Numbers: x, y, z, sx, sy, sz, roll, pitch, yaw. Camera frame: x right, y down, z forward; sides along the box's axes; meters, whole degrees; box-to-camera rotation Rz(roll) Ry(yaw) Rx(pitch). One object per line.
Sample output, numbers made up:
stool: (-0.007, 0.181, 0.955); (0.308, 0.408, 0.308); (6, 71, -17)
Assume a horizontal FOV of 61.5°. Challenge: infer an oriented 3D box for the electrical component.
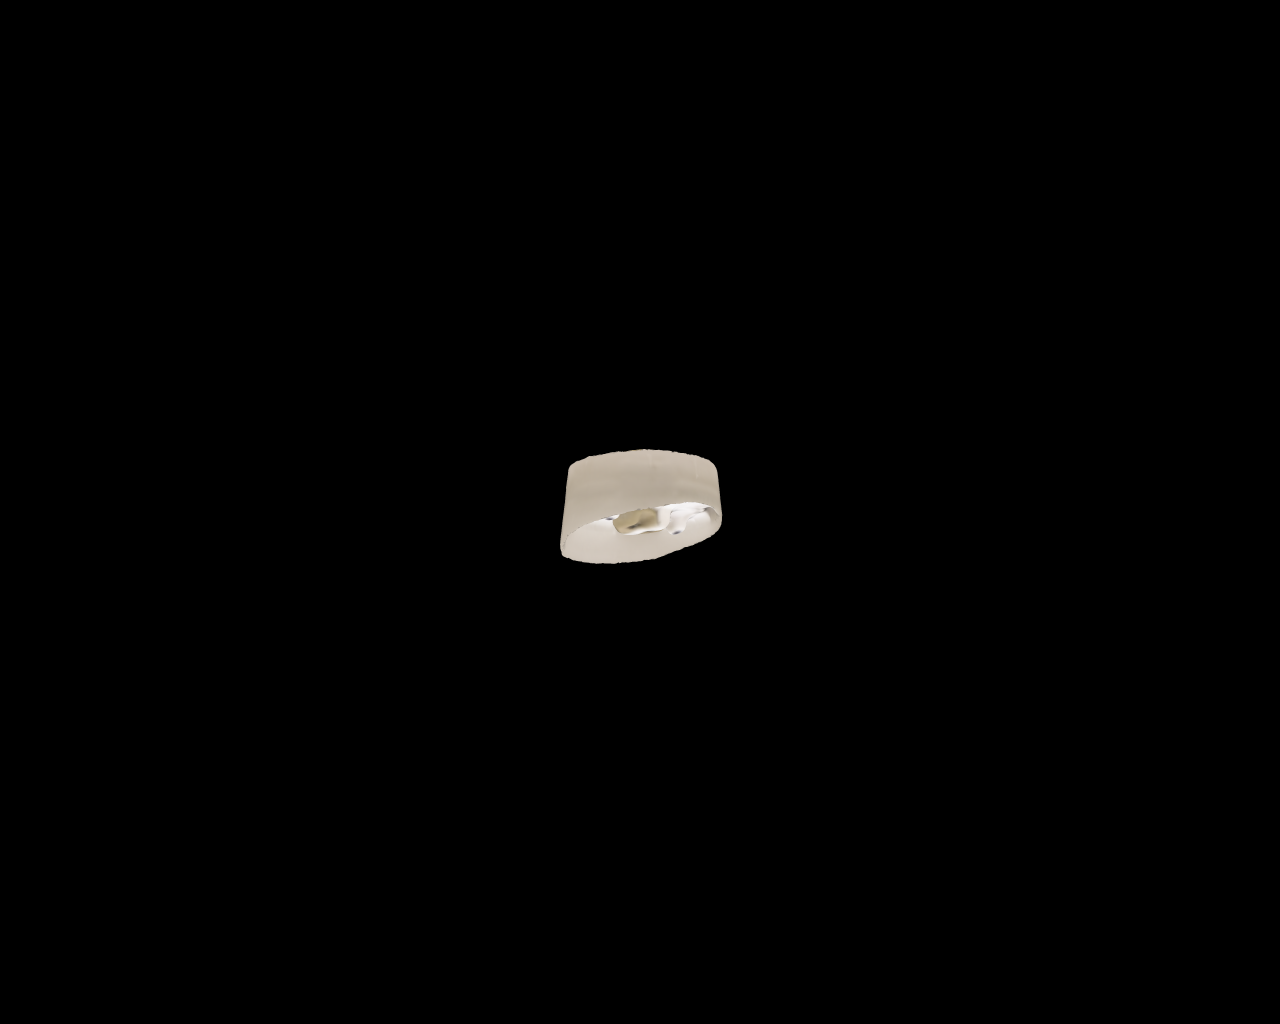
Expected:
electrical component: (0.001, -0.003, 0.650); (0.099, 0.064, 0.099); (0, -11, 0)
